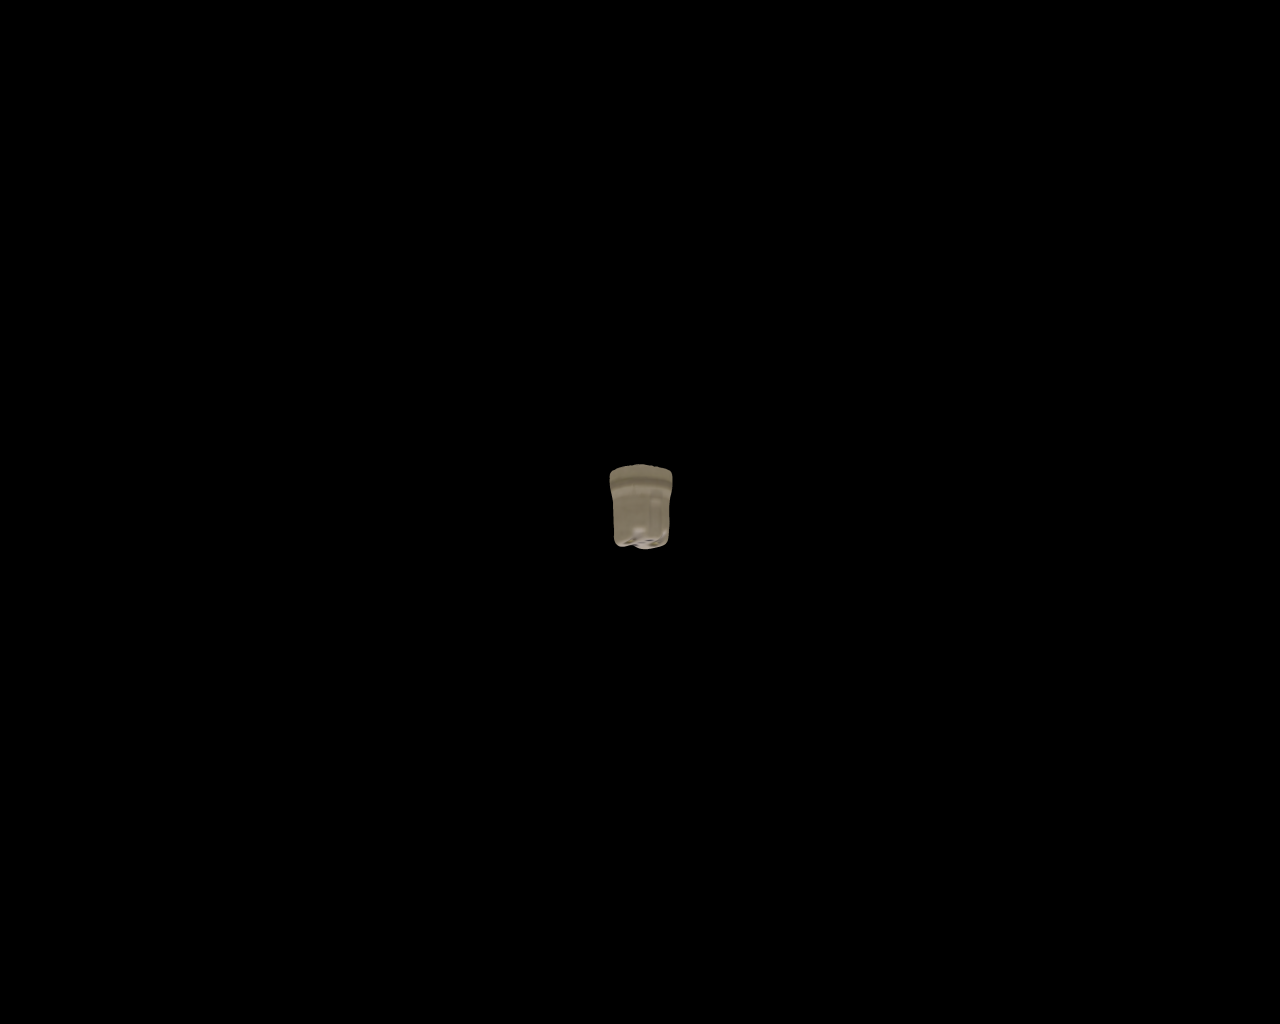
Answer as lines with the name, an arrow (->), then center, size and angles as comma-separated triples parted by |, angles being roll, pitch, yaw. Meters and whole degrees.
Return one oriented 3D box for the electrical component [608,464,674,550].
electrical component -> 0.001, -0.003, 0.650 | 0.040, 0.046, 0.040 | 0, -11, 0
